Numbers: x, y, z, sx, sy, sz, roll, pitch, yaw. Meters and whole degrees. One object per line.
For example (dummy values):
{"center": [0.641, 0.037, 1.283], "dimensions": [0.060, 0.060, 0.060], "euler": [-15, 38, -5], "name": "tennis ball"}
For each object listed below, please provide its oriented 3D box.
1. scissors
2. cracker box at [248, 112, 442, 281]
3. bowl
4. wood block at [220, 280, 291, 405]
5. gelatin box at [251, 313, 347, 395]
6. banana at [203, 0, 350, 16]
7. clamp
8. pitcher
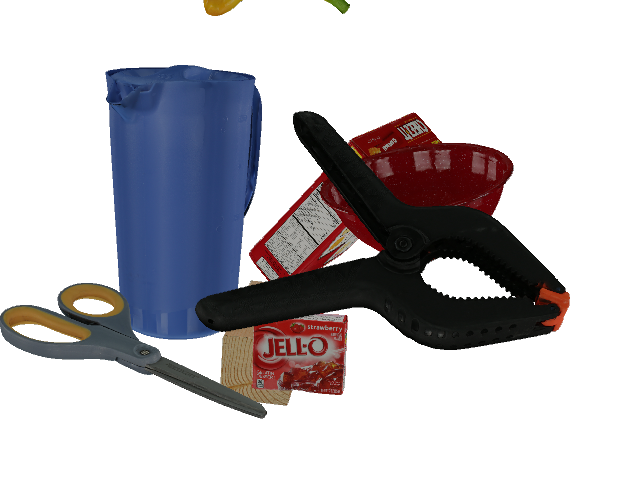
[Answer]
{"center": [-0.116, 0.068, 0.716], "dimensions": [0.202, 0.016, 0.096], "euler": [12, 28, 13], "name": "scissors"}
{"center": [0.031, -0.047, 1.262], "dimensions": [0.214, 0.072, 0.163], "euler": [-46, -9, 34], "name": "cracker box"}
{"center": [0.084, -0.030, 0.896], "dimensions": [0.162, 0.055, 0.162], "euler": [-10, 23, 4], "name": "bowl"}
{"center": [-0.070, 0.133, 1.434], "dimensions": [0.091, 0.090, 0.206], "euler": [6, 18, 4], "name": "wood block"}
{"center": [-0.020, 0.106, 1.018], "dimensions": [0.089, 0.073, 0.030], "euler": [4, 13, 6], "name": "gelatin box"}
{"center": [-0.048, -0.251, 1.032], "dimensions": [0.197, 0.070, 0.037], "euler": [-16, -30, -46], "name": "banana"}
{"center": [0.040, 0.018, 0.637], "dimensions": [0.210, 0.164, 0.036], "euler": [24, -28, 15], "name": "clamp"}
{"center": [-0.123, -0.040, 0.990], "dimensions": [0.149, 0.243, 0.145], "euler": [0, 15, -11], "name": "pitcher"}
